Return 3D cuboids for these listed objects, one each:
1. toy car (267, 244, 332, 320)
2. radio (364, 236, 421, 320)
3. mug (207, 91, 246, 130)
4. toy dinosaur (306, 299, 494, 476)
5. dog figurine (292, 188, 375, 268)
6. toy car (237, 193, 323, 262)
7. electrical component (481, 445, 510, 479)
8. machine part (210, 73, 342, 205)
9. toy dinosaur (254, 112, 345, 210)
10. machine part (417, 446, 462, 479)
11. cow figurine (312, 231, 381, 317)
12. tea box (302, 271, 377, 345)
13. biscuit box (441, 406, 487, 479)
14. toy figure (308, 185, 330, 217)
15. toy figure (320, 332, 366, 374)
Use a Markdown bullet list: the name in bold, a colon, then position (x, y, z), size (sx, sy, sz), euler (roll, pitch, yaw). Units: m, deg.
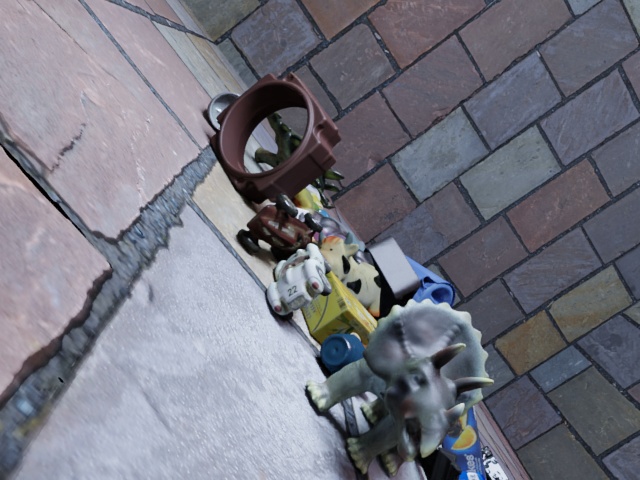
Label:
- **toy car**: position (-0.027, 0.051, 0.730), size (0.056, 0.073, 0.202), euler (57, 6, -8)
- **radio**: position (0.140, 0.104, 1.206), size (0.131, 0.073, 0.229), euler (59, -20, 23)
- **mug**: position (-0.191, -0.279, 1.131), size (0.080, 0.109, 0.107), euler (46, -3, -25)
- **toy dinosaur**: position (0.120, 0.176, 0.632), size (0.131, 0.192, 0.404), euler (60, 10, 24)
- **dog figurine**: position (-0.002, -0.003, 1.052), size (0.219, 0.108, 0.192), euler (45, 13, -29)
- **toy car**: position (-0.052, -0.010, 0.793), size (0.053, 0.089, 0.202), euler (52, 5, 15)
- **electrical component**: position (0.290, 0.427, 0.921), size (0.134, 0.058, 0.115), euler (84, -20, -48)
- **machine part**: position (-0.081, -0.179, 0.948), size (0.201, 0.201, 0.087), euler (58, 10, 27)
- **toy dinosaur**: position (-0.051, -0.192, 1.295), size (0.199, 0.105, 0.470), euler (24, -14, 37)
- **machine part**: position (0.163, 0.319, 0.762), size (0.139, 0.039, 0.084), euler (-128, -136, -79)
- **cow figurine**: position (0.043, 0.060, 0.911), size (0.194, 0.086, 0.127), euler (24, 71, -56)
- **tea box**: position (0.045, 0.137, 0.819), size (0.169, 0.068, 0.098), euler (48, 9, -34)
- **biscuit box**: position (0.219, 0.315, 0.840), size (0.063, 0.059, 0.202), euler (-14, 94, -82)
- **toy figure**: position (-0.026, -0.052, 1.213), size (0.082, 0.089, 0.180), euler (95, -22, -57)
- **toy figure**: position (0.052, 0.168, 0.739), size (0.058, 0.064, 0.154), euler (41, -1, 37)
